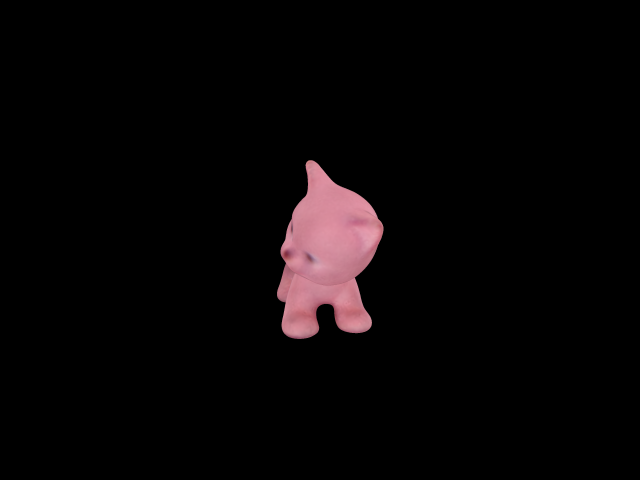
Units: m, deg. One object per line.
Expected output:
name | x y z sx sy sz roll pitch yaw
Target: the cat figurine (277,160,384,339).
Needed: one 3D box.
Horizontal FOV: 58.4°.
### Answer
cat figurine | 0.004 0.001 0.400 0.067 0.118 0.127 -3 15 -9
